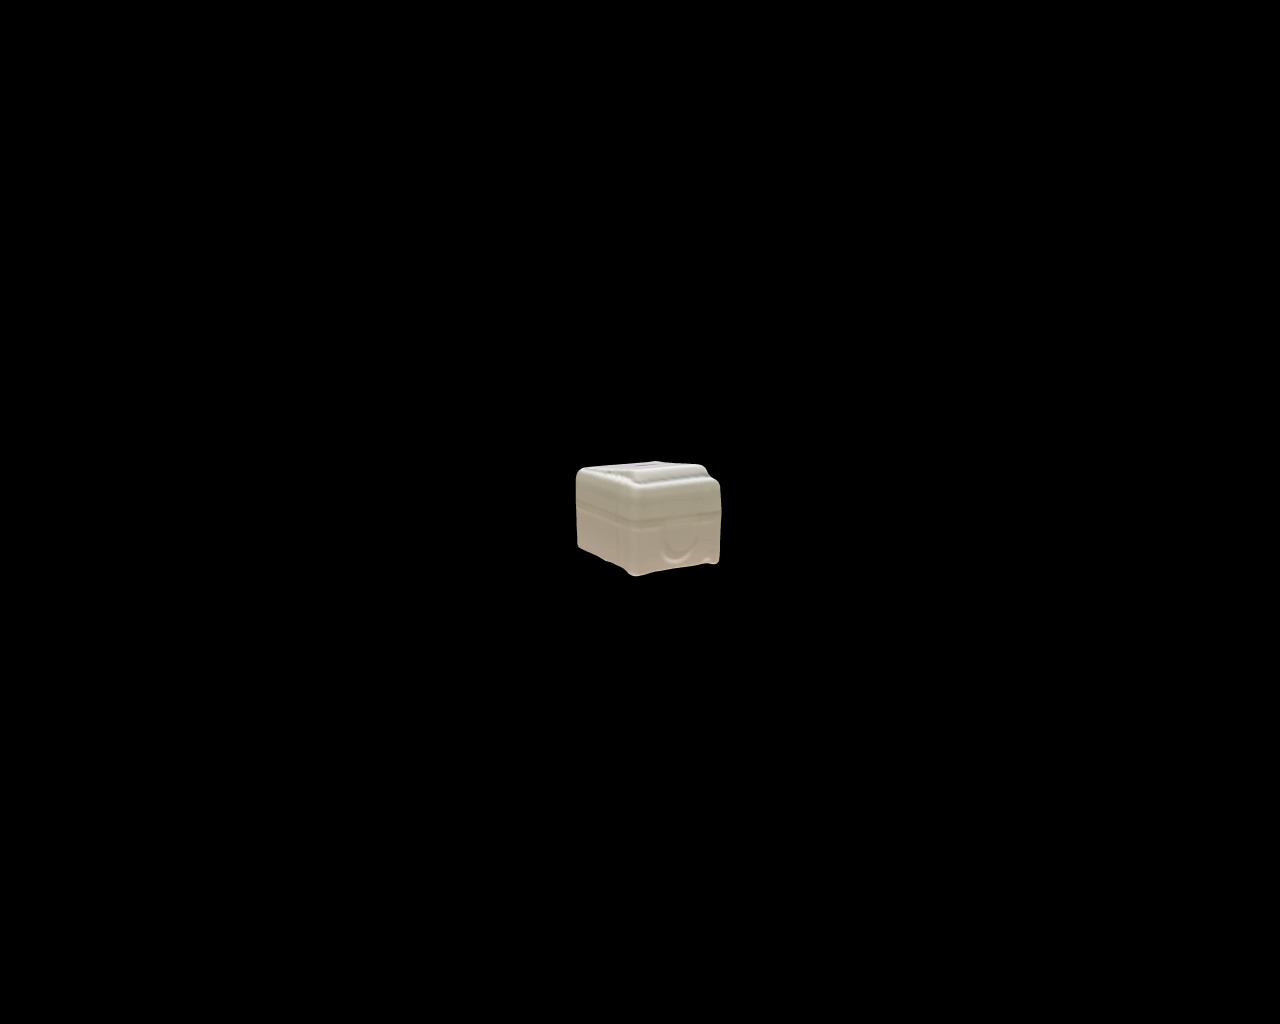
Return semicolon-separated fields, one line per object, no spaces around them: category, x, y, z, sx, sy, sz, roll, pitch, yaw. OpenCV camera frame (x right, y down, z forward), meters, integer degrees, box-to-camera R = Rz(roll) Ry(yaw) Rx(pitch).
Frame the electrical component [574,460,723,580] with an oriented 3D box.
electrical component;0.001;-0.003;0.650;0.062;0.061;0.096;-6;13;-27
